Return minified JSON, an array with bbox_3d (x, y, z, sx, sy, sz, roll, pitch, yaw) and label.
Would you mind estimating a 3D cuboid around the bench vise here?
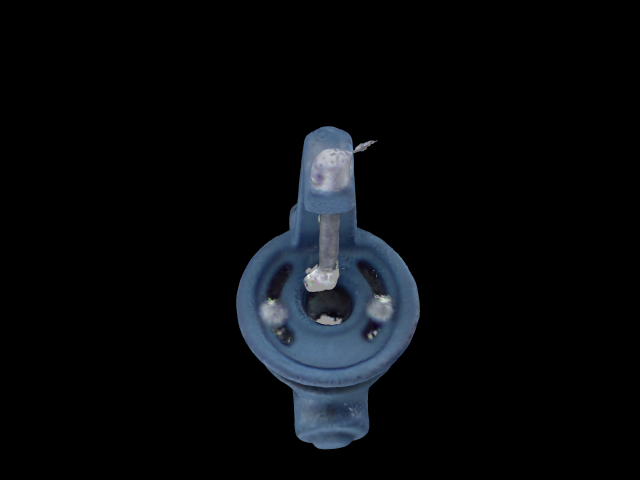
[{"bbox_3d":[-0.008,0.004,0.397,0.122,0.220,0.207,-14,42,-15],"label":"bench vise"}]
